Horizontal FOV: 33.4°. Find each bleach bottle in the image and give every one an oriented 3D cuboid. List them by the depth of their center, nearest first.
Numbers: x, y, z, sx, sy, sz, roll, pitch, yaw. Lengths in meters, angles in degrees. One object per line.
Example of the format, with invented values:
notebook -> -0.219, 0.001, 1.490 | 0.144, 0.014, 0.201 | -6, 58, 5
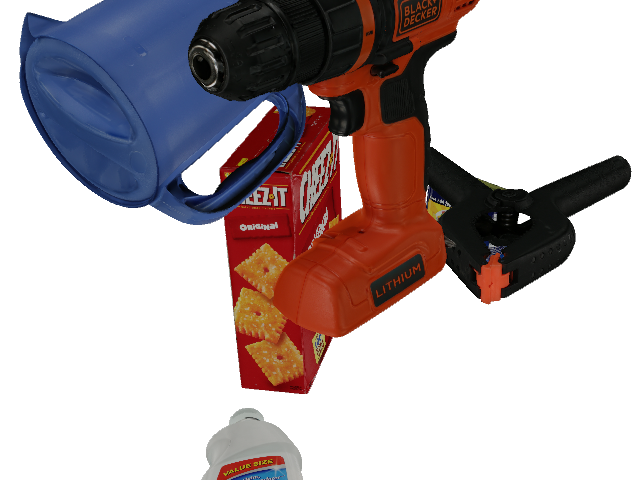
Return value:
bleach bottle -> -0.058, 0.212, 0.790 | 0.102, 0.068, 0.251 | -4, 28, -4

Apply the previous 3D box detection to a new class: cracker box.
cracker box -> -0.026, 0.004, 0.963 | 0.072, 0.214, 0.164 | 4, 27, 13

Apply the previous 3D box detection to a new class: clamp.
clamp -> 0.124, -0.020, 0.760 | 0.165, 0.036, 0.209 | 6, 28, 21

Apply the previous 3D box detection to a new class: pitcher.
pitcher -> -0.079, -0.132, 0.772 | 0.145, 0.149, 0.242 | 20, 48, 35

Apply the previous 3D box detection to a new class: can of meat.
can of meat -> 0.162, -0.021, 1.179 | 0.102, 0.084, 0.057 | 25, 29, 39

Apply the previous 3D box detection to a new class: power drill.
power drill -> 0.013, -0.048, 0.531 | 0.057, 0.188, 0.184 | 27, 41, 35
